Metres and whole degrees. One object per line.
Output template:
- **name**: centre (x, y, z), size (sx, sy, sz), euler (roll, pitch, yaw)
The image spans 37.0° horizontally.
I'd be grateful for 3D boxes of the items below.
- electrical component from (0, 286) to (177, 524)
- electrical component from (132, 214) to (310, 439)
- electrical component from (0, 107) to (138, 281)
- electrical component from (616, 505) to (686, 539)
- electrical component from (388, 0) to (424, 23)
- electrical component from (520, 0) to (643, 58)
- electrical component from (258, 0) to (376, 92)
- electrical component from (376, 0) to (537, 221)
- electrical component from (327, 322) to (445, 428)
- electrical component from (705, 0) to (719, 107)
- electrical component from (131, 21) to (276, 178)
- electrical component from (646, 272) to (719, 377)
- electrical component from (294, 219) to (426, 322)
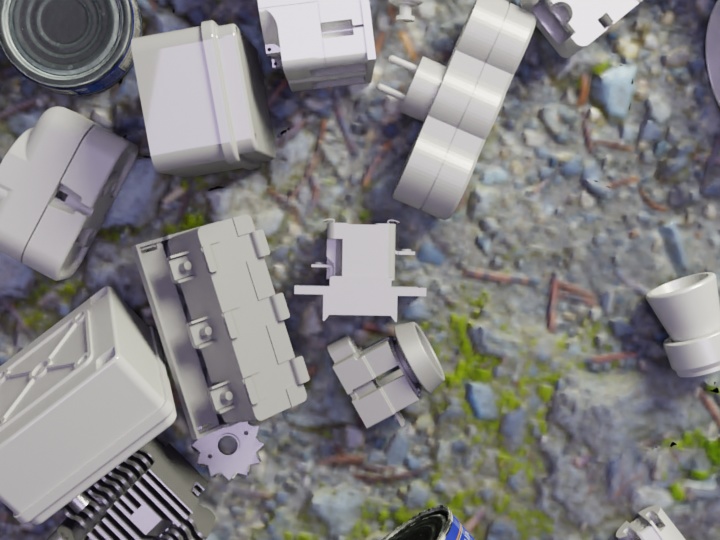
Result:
- **electrical component**: centre (-0.171, 0.077, 0.637), size (0.109, 0.108, 0.056), euler (-37, 116, 1)
- **electrical component**: centre (-0.080, 0.031, 0.657), size (0.079, 0.063, 0.121), euler (-20, 94, -41)
- **electrical component**: centre (-0.187, -0.049, 0.662), size (0.059, 0.053, 0.095), euler (28, 92, -2)
- **electrical component**: centre (0.192, 0.180, 0.688), size (0.040, 0.040, 0.046), euler (-36, 87, 1)
- **electrical component**: centre (0.030, -0.194, 0.666), size (0.040, 0.040, 0.078), euler (2, 93, -1)
- **electrical component**: centre (0.149, -0.178, 0.661), size (0.089, 0.055, 0.050), euler (-39, 93, 1)
- **electrical component**: centre (-0.033, -0.205, 0.632), size (0.060, 0.105, 0.186), euler (-7, 93, -1)
- **electrical component**: centre (0.048, -0.108, 0.664), size (0.074, 0.052, 0.138), euler (23, 92, -2)
- **electrical component**: centre (0.020, 0.064, 0.676), size (0.055, 0.048, 0.066), euler (-29, 93, 8)
- **electrical component**: centre (0.258, -0.125, 0.647), size (0.064, 0.099, 0.099), euler (-4, 93, -7)
- **electrical component**: centre (-0.088, -0.097, 0.632), size (0.057, 0.113, 0.078), euler (-10, 93, 2)
- **electrical component**: centre (0.211, 0.034, 0.678), size (0.045, 0.045, 0.055), euler (-21, 93, 0)
- **electrical component**: centre (0.000, 0.000, 0.675), size (0.081, 0.042, 0.063), euler (1, 89, -2)
